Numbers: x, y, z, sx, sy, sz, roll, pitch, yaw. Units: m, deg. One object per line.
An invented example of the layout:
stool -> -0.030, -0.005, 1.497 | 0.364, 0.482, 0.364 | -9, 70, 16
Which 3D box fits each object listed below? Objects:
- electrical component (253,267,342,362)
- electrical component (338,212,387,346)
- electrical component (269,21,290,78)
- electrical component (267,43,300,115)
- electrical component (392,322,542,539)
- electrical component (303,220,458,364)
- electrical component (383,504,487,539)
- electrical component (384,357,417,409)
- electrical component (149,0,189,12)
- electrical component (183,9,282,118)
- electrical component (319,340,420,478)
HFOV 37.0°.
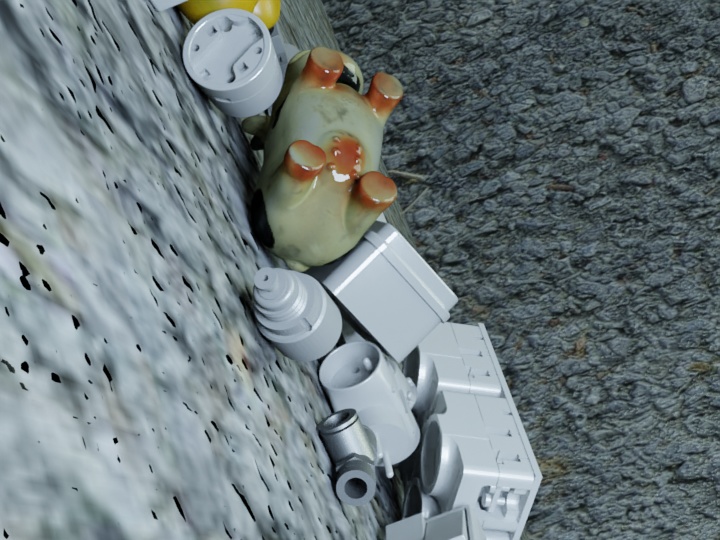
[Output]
electrical component -> -0.037, 0.020, 0.566 | 0.078, 0.040, 0.040 | 57, 12, -61
electrical component -> 0.000, 0.000, 0.890 | 0.186, 0.060, 0.105 | -35, 103, -84
electrical component -> -0.079, -0.174, 0.896 | 0.081, 0.042, 0.063 | -105, 173, -47
electrical component -> -0.061, -0.154, 0.979 | 0.077, 0.044, 0.079 | -106, 172, -47
electrical component -> 0.066, 0.128, 0.779 | 0.186, 0.060, 0.105 | -102, -157, -61
electrical component -> 0.010, 0.009, 0.730 | 0.078, 0.057, 0.113 | 47, -6, -14
electrical component -> 0.049, 0.182, 0.651 | 0.096, 0.062, 0.061 | -67, 135, -82
electrical component -> 0.008, 0.078, 0.761 | 0.062, 0.048, 0.048 | 57, 10, -26
electrical component -> -0.119, -0.207, 0.614 | 0.083, 0.047, 0.075 | 57, 13, -65
electrical component -> -0.078, -0.127, 0.674 | 0.047, 0.055, 0.055 | 63, 7, -71
electrical component -> 0.010, 0.098, 0.692 | 0.079, 0.043, 0.077 | -104, 171, -54
